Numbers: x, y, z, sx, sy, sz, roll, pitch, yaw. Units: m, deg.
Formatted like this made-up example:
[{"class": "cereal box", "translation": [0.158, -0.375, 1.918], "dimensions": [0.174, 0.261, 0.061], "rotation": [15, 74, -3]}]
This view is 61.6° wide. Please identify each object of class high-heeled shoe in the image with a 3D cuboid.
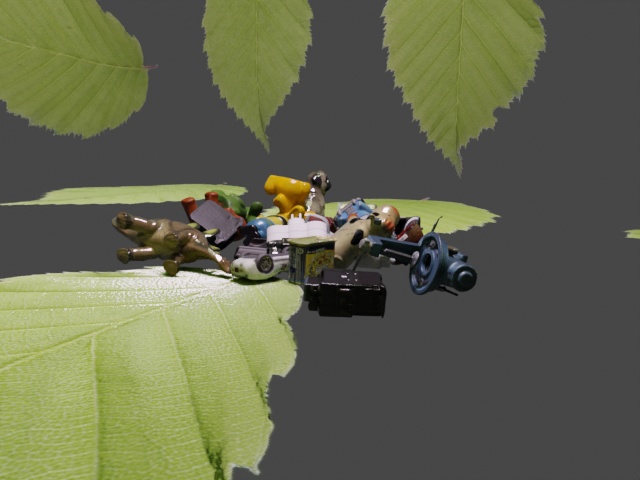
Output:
[{"class": "high-heeled shoe", "translation": [0.214, -0.026, 1.524], "dimensions": [0.145, 0.086, 0.248], "rotation": [1, 5, 17]}]

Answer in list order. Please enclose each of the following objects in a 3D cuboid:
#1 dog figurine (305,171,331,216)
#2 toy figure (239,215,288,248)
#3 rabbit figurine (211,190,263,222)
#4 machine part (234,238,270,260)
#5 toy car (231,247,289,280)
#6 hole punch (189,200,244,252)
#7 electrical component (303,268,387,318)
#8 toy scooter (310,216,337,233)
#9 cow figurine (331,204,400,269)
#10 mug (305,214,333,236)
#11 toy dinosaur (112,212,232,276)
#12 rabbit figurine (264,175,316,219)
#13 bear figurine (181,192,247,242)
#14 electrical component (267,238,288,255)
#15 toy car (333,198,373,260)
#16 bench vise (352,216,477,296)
[{"class": "dog figurine", "translation": [-0.031, -0.115, 1.644], "dimensions": [0.121, 0.190, 0.172], "rotation": [3, 11, 8]}, {"class": "toy figure", "translation": [-0.139, -0.022, 1.403], "dimensions": [0.089, 0.082, 0.180], "rotation": [5, 8, 17]}, {"class": "rabbit figurine", "translation": [-0.245, -0.086, 1.657], "dimensions": [0.159, 0.121, 0.170], "rotation": [1, -7, 36]}, {"class": "machine part", "translation": [-0.154, 0.025, 1.256], "dimensions": [0.084, 0.039, 0.139], "rotation": [-2, 11, 5]}, {"class": "toy car", "translation": [-0.088, 0.047, 1.096], "dimensions": [0.074, 0.056, 0.201], "rotation": [3, 6, 45]}, {"class": "hole punch", "translation": [-0.270, -0.021, 1.346], "dimensions": [0.116, 0.092, 0.142], "rotation": [33, 31, 2]}, {"class": "electrical component", "translation": [0.040, 0.086, 0.892], "dimensions": [0.134, 0.058, 0.115], "rotation": [3, 8, 0]}, {"class": "toy scooter", "translation": [-0.006, -0.029, 1.428], "dimensions": [0.135, 0.075, 0.184], "rotation": [-16, 5, 19]}, {"class": "cow figurine", "translation": [0.085, -0.006, 1.139], "dimensions": [0.195, 0.085, 0.127], "rotation": [-38, 20, 5]}, {"class": "mug", "translation": [-0.003, -0.004, 1.281], "dimensions": [0.107, 0.109, 0.081], "rotation": [19, 15, 18]}, {"class": "toy dinosaur", "translation": [-0.352, -0.001, 1.195], "dimensions": [0.472, 0.105, 0.198], "rotation": [19, 10, 31]}, {"class": "rabbit figurine", "translation": [-0.085, -0.088, 1.563], "dimensions": [0.163, 0.173, 0.121], "rotation": [20, -1, 34]}, {"class": "bear figurine", "translation": [-0.278, -0.062, 1.482], "dimensions": [0.120, 0.131, 0.196], "rotation": [-21, 18, -41]}, {"class": "electrical component", "translation": [-0.066, 0.025, 1.202], "dimensions": [0.102, 0.078, 0.045], "rotation": [-4, 38, -3]}, {"class": "toy car", "translation": [0.108, -0.016, 1.260], "dimensions": [0.109, 0.161, 0.103], "rotation": [-36, 41, -4]}, {"class": "bench vise", "translation": [0.182, 0.030, 1.027], "dimensions": [0.240, 0.128, 0.224], "rotation": [14, 19, -14]}]
